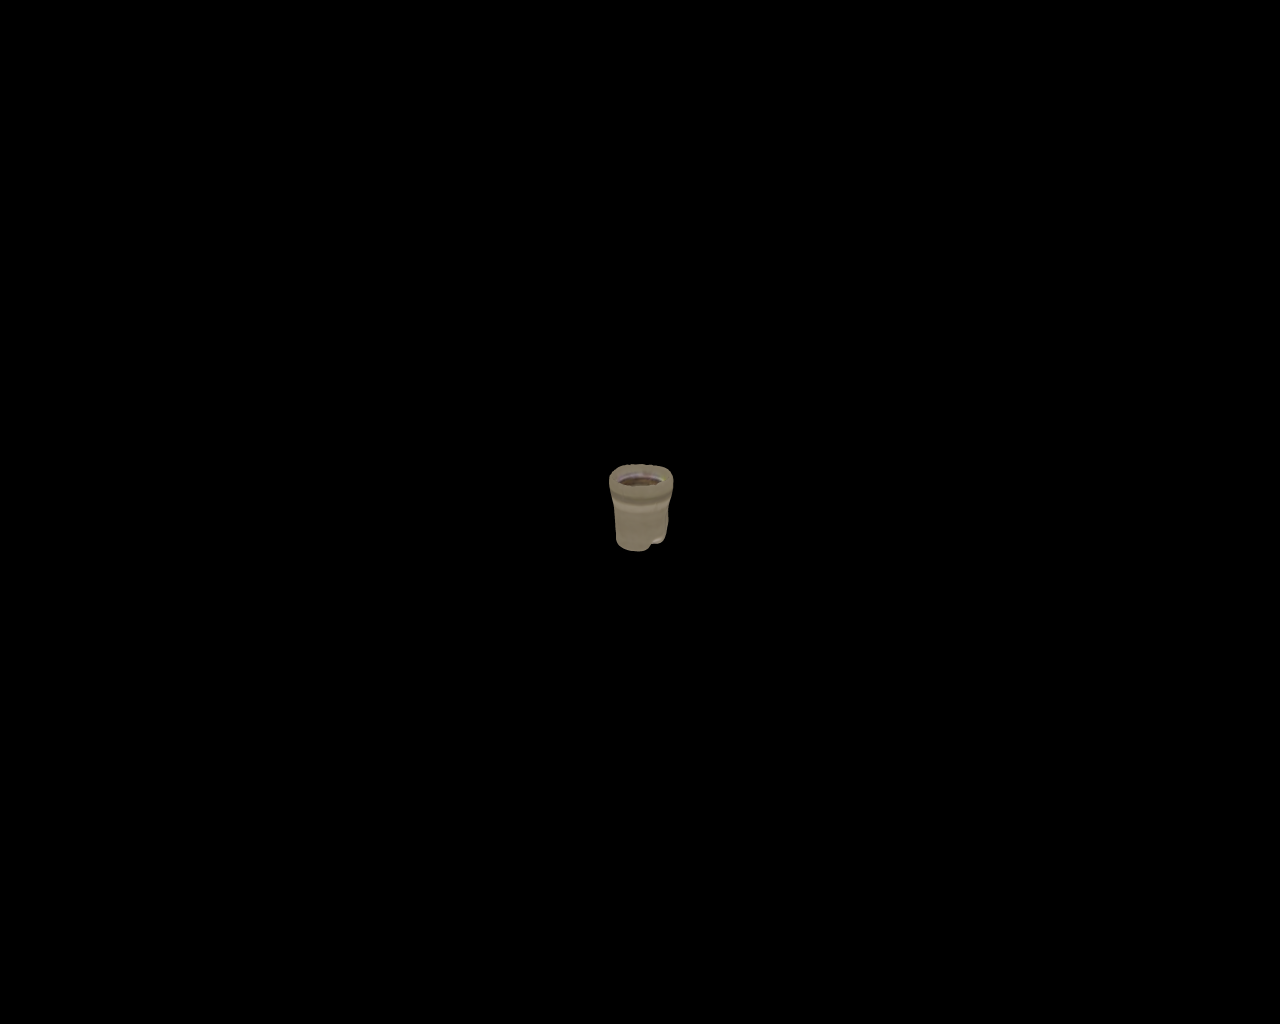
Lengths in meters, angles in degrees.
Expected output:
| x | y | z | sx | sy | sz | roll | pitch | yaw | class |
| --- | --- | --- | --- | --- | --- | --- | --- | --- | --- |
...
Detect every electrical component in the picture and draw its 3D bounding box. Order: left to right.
| x | y | z | sx | sy | sz | roll | pitch | yaw | class |
| --- | --- | --- | --- | --- | --- | --- | --- | --- | --- |
| 0.001 | -0.003 | 0.650 | 0.040 | 0.046 | 0.040 | 0 | 24 | 0 | electrical component |
